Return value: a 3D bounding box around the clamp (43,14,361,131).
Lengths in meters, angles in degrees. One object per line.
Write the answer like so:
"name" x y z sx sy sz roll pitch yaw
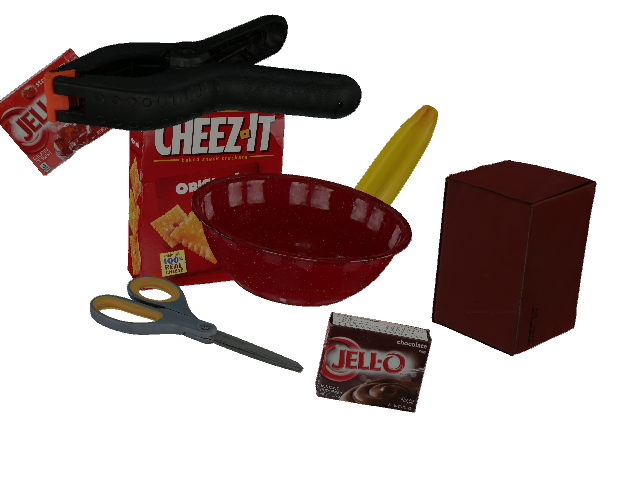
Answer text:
"clamp" -0.073 -0.098 0.617 0.171 0.039 0.120 -4 27 -16

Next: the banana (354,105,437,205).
"banana" 0.047 -0.037 0.971 0.037 0.197 0.070 37 -18 -5

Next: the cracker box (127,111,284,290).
"cracker box" -0.129 -0.058 1.196 0.164 0.214 0.072 -5 25 -23

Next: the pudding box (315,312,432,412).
"pudding box" 0.057 0.132 1.162 0.113 0.090 0.039 9 23 -3

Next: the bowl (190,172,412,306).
"bowl" -0.017 0.004 0.780 0.162 0.055 0.162 9 22 -4

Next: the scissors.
"scissors" -0.105 0.071 0.960 0.202 0.016 0.096 11 28 6

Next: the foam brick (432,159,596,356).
"foam brick" 0.091 0.006 0.510 0.052 0.078 0.051 -16 28 -41

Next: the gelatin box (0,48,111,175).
"gelatin box" -0.226 -0.109 0.914 0.089 0.073 0.030 -31 20 18
